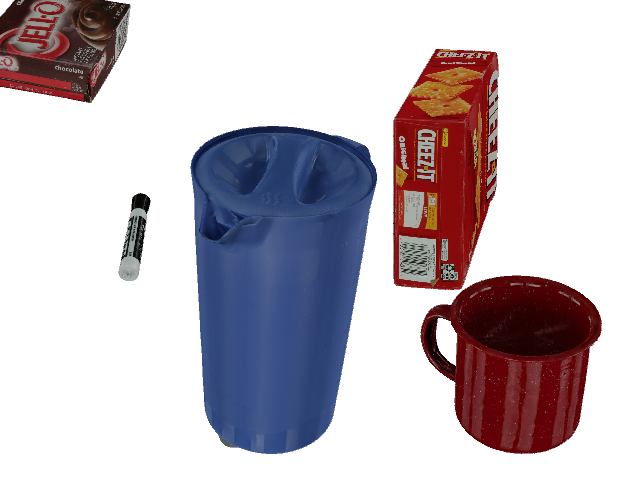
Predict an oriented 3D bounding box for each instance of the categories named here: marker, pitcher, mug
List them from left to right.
[{"bbox_3d":[-0.182,-0.006,1.047,0.020,0.020,0.121,0,39,-2],"label":"marker"},{"bbox_3d":[-0.027,0.039,0.830,0.149,0.243,0.145,-3,34,-11],"label":"pitcher"},{"bbox_3d":[0.117,0.078,0.687,0.117,0.081,0.093,16,35,27],"label":"mug"}]

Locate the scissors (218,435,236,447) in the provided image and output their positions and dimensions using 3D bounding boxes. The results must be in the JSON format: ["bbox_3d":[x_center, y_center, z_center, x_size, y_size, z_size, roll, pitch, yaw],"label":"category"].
[{"bbox_3d":[-0.029,0.132,1.060,0.096,0.016,0.201,21,49,20],"label":"scissors"}]

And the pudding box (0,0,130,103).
[{"bbox_3d":[-0.208,-0.156,0.843,0.090,0.039,0.113,11,35,1],"label":"pudding box"}]

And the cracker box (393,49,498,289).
[{"bbox_3d":[0.123,-0.074,1.010,0.072,0.164,0.213,5,27,15],"label":"cracker box"}]
